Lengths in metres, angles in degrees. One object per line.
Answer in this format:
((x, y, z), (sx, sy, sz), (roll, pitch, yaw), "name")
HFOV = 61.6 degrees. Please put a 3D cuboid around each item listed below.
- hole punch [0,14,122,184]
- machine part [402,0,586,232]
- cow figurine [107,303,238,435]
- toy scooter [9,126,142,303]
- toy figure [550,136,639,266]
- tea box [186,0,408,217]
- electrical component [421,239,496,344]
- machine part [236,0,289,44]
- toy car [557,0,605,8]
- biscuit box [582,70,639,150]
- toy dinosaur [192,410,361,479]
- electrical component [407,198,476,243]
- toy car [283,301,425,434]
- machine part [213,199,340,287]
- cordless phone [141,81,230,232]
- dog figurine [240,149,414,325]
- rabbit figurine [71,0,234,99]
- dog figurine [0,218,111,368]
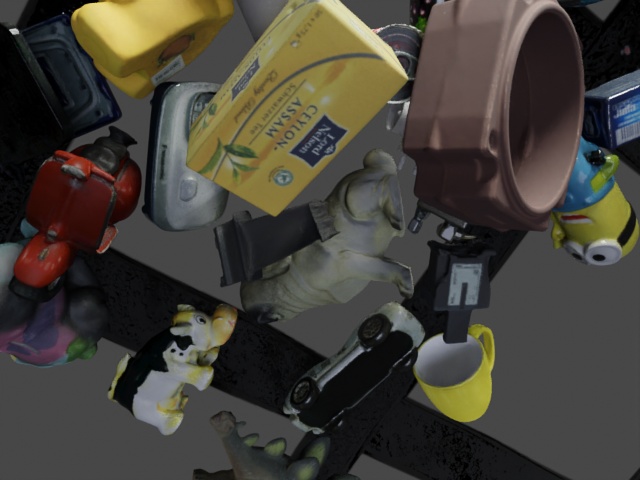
((-0.264, -0.138, 0.498), (0.116, 0.092, 0.142), (-11, 116, 27), "hole punch")
((0.172, -0.115, 0.498), (0.201, 0.087, 0.201), (16, 83, -47), "machine part")
((-0.165, 0.130, 0.607), (0.098, 0.068, 0.167), (31, 100, -12), "cow figurine")
((-0.204, -0.042, 0.470), (0.075, 0.184, 0.135), (25, 130, -12), "toy scooter")
((0.307, -0.050, 0.617), (0.089, 0.082, 0.180), (-33, 107, -2), "toy figure")
((-0.024, -0.111, 0.445), (0.098, 0.068, 0.169), (29, 120, -30), "tea box")
((0.165, 0.061, 0.647), (0.075, 0.048, 0.119), (-4, 109, -8), "electrical component")
((-0.038, -0.222, 0.474), (0.079, 0.079, 0.242), (-27, 133, 0), "machine part")
((0.276, -0.299, 0.525), (0.103, 0.109, 0.161), (11, 96, -37), "toy car")
((0.392, -0.167, 0.601), (0.203, 0.063, 0.059), (-22, 111, -1), "biscuit box")
((-0.025, 0.383, 0.697), (0.199, 0.105, 0.470), (-22, 115, -5), "toy dinosaur")
((0.155, -0.043, 0.615), (0.078, 0.045, 0.102), (23, 102, 13), "electrical component")
((0.041, 0.160, 0.657), (0.202, 0.056, 0.073), (-43, 116, 8), "toy car")
((-0.049, -0.002, 0.542), (0.139, 0.039, 0.084), (-17, 69, 25), "machine part")
((-0.079, -0.078, 0.543), (0.184, 0.089, 0.146), (5, 107, -16), "cordless phone")
((-0.002, 0.000, 0.581), (0.191, 0.121, 0.172), (-6, 76, 10), "dog figurine")
((-0.168, -0.236, 0.461), (0.162, 0.122, 0.173), (-42, 91, 3), "rabbit figurine")
((-0.293, 0.075, 0.485), (0.108, 0.219, 0.191), (-29, 110, 5), "dog figurine")
